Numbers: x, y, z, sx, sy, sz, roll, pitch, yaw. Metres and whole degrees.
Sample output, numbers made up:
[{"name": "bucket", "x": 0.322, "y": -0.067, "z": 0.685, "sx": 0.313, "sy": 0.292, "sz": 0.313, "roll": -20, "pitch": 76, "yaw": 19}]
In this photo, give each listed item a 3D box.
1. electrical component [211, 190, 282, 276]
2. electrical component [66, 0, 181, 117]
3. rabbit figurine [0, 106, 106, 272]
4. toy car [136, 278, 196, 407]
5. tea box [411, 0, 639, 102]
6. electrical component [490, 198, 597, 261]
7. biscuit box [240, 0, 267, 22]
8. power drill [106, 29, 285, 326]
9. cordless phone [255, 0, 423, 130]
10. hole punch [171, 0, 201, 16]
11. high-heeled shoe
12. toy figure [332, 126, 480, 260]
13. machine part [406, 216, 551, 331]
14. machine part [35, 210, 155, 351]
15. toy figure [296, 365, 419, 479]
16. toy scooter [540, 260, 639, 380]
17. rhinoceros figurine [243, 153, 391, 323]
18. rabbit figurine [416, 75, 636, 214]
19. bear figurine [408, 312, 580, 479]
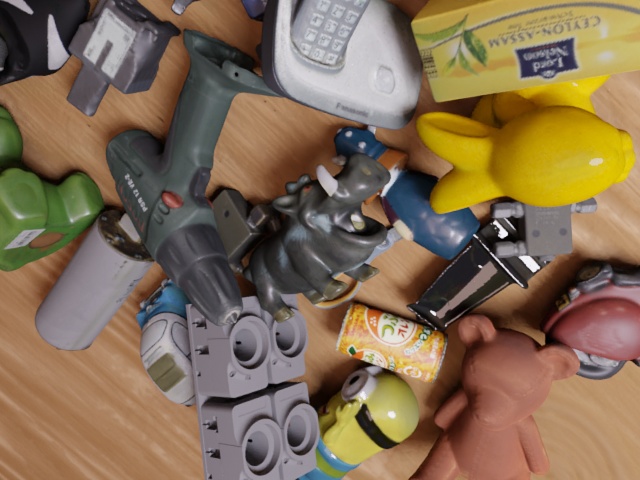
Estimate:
[{"name": "electrical component", "x": -0.087, "y": -0.006, "z": 0.567, "sx": 0.102, "sy": 0.045, "sz": 0.078, "roll": -50, "pitch": 64, "yaw": 23}, {"name": "electrical component", "x": -0.200, "y": -0.178, "z": 0.528, "sx": 0.075, "sy": 0.048, "sz": 0.119, "roll": 36, "pitch": 116, "yaw": 0}, {"name": "rabbit figurine", "x": -0.343, "y": -0.063, "z": 0.595, "sx": 0.159, "sy": 0.121, "sz": 0.170, "roll": -36, "pitch": 80, "yaw": 31}, {"name": "toy car", "x": -0.142, "y": 0.124, "z": 0.599, "sx": 0.109, "sy": 0.103, "sz": 0.161, "roll": -38, "pitch": 99, "yaw": 24}, {"name": "tea box", "x": 0.162, "y": -0.157, "z": 0.370, "sx": 0.170, "sy": 0.098, "sz": 0.068, "roll": 0, "pitch": 130, "yaw": 35}, {"name": "electrical component", "x": 0.200, "y": -0.013, "z": 0.479, "sx": 0.094, "sy": 0.021, "sz": 0.063, "roll": -5, "pitch": 90, "yaw": -1}, {"name": "biscuit box", "x": 0.023, "y": -0.247, "z": 0.431, "sx": 0.203, "sy": 0.063, "sz": 0.059, "roll": -21, "pitch": 102, "yaw": 21}, {"name": "power drill", "x": -0.103, "y": -0.067, "z": 0.489, "sx": 0.232, "sy": 0.086, "sz": 0.207, "roll": 44, "pitch": 120, "yaw": 30}, {"name": "cordless phone", "x": 0.044, "y": -0.183, "z": 0.402, "sx": 0.146, "sy": 0.089, "sz": 0.184, "roll": 8, "pitch": 130, "yaw": -36}, {"name": "hole punch", "x": -0.123, "y": -0.283, "z": 0.456, "sx": 0.115, "sy": 0.092, "sz": 0.142, "roll": 26, "pitch": 116, "yaw": -27}, {"name": "high-heeled shoe", "x": -0.348, "y": -0.177, "z": 0.516, "sx": 0.249, "sy": 0.145, "sz": 0.086, "roll": -22, "pitch": 104, "yaw": 24}, {"name": "toy figure", "x": 0.071, "y": -0.046, "z": 0.491, "sx": 0.154, "sy": 0.064, "sz": 0.057, "roll": 42, "pitch": 135, "yaw": 16}, {"name": "machine part", "x": 0.149, "y": 0.037, "z": 0.517, "sx": 0.139, "sy": 0.039, "sz": 0.084, "roll": -40, "pitch": 100, "yaw": 16}, {"name": "machine part", "x": -0.255, "y": 0.049, "z": 0.615, "sx": 0.079, "sy": 0.079, "sz": 0.243, "roll": 43, "pitch": 114, "yaw": -3}, {"name": "toy figure", "x": 0.031, "y": 0.213, "z": 0.598, "sx": 0.089, "sy": 0.082, "sz": 0.180, "roll": 35, "pitch": 111, "yaw": -12}, {"name": "toy scooter", "x": 0.296, "y": 0.060, "z": 0.468, "sx": 0.184, "sy": 0.075, "sz": 0.135, "roll": 8, "pitch": 112, "yaw": 9}, {"name": "rhinoceros figurine", "x": -0.001, "y": -0.001, "z": 0.485, "sx": 0.190, "sy": 0.073, "sz": 0.112, "roll": -43, "pitch": 73, "yaw": 45}, {"name": "rabbit figurine", "x": 0.156, "y": -0.077, "z": 0.400, "sx": 0.162, "sy": 0.173, "sz": 0.121, "roll": -8, "pitch": 112, "yaw": 13}, {"name": "bear figurine", "x": 0.160, "y": 0.175, "z": 0.504, "sx": 0.120, "sy": 0.132, "sz": 0.195, "roll": 21, "pitch": 137, "yaw": 25}]
